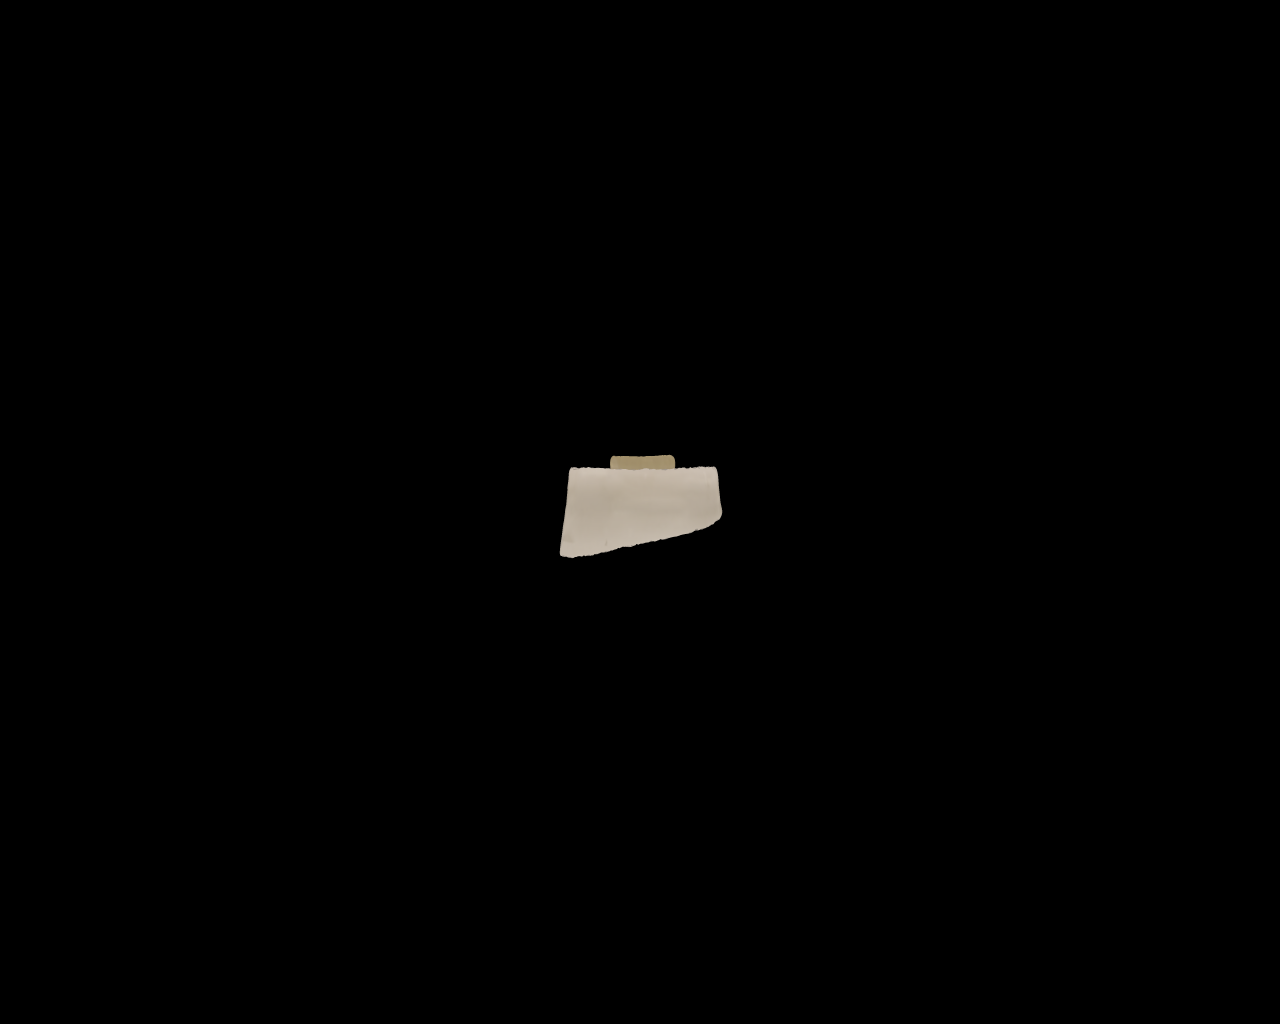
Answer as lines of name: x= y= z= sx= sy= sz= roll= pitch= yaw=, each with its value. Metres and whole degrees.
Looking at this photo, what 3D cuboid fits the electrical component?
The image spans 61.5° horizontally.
electrical component: x=0.001 y=-0.003 z=0.650 sx=0.099 sy=0.064 sz=0.099 roll=0 pitch=2 yaw=0
